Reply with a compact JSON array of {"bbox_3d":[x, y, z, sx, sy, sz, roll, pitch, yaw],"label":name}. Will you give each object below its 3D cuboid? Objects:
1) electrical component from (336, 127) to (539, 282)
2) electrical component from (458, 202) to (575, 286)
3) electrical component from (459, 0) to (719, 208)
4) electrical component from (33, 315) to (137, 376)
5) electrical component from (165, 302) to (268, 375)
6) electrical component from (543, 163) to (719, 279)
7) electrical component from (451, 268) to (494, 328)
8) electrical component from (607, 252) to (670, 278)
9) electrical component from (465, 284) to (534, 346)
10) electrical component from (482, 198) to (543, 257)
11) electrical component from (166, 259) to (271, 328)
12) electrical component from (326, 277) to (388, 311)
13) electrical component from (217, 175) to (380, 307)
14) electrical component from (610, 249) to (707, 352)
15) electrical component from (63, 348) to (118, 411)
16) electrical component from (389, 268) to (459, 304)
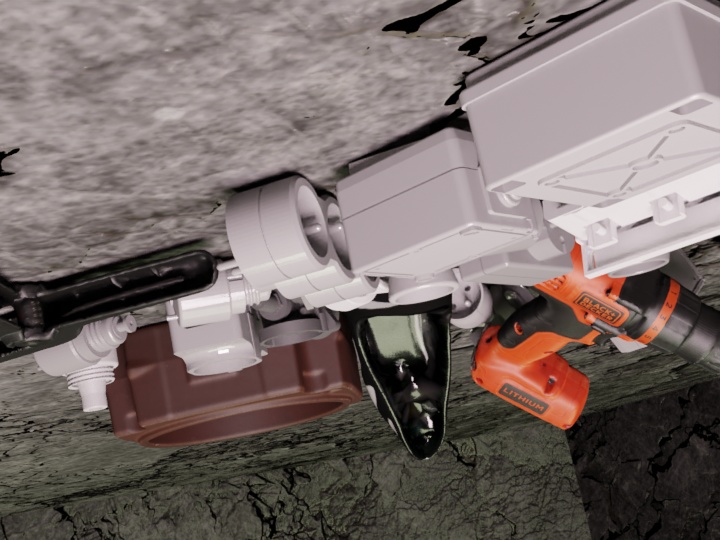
[{"bbox_3d":[0.043,-0.037,0.553,0.096,0.061,0.062,-22,163,38],"label":"electrical component"},{"bbox_3d":[0.115,-0.023,0.705,0.076,0.047,0.083,-22,163,39],"label":"electrical component"},{"bbox_3d":[0.121,-0.073,0.482,0.109,0.056,0.109,-23,163,39],"label":"electrical component"},{"bbox_3d":[-0.190,0.047,0.746,0.078,0.040,0.040,-17,166,21],"label":"electrical component"},{"bbox_3d":[-0.101,0.042,0.769,0.050,0.055,0.089,-13,167,5],"label":"electrical component"},{"bbox_3d":[0.160,-0.053,0.567,0.121,0.078,0.063,-23,147,39],"label":"electrical component"},{"bbox_3d":[0.089,0.027,0.903,0.043,0.043,0.081,-15,167,13],"label":"electrical component"},{"bbox_3d":[0.183,-0.027,0.734,0.066,0.055,0.048,-14,167,7],"label":"electrical component"},{"bbox_3d":[0.125,0.040,0.963,0.048,0.066,0.055,2,142,-42],"label":"electrical component"},{"bbox_3d":[0.073,-0.037,0.621,0.077,0.043,0.079,-9,157,-34],"label":"electrical component"},{"bbox_3d":[-0.088,0.013,0.692,0.078,0.040,0.040,-9,167,-14],"label":"electrical component"},{"bbox_3d":[0.000,0.000,0.707,0.045,0.045,0.055,1,162,-43],"label":"electrical component"},{"bbox_3d":[-0.045,-0.009,0.612,0.074,0.052,0.138,-15,166,16],"label":"electrical component"},{"bbox_3d":[0.231,0.013,0.879,0.096,0.061,0.061,-47,-169,-37],"label":"electrical component"},{"bbox_3d":[-0.201,0.073,0.796,0.048,0.062,0.048,-11,167,-3],"label":"electrical component"},{"bbox_3d":[0.034,-0.011,0.669,0.045,0.055,0.045,-11,167,-3],"label":"electrical component"}]
